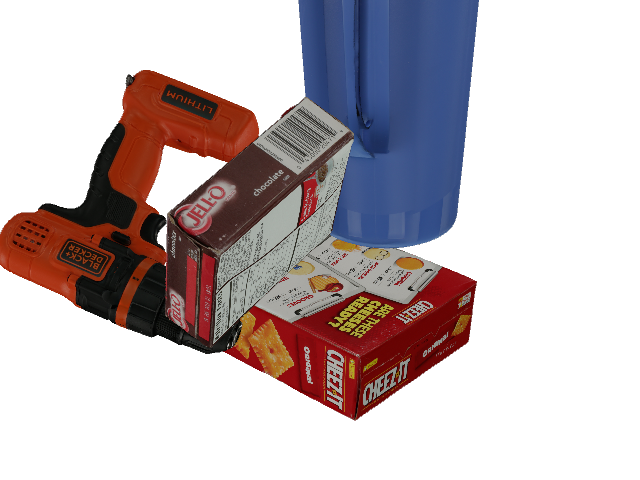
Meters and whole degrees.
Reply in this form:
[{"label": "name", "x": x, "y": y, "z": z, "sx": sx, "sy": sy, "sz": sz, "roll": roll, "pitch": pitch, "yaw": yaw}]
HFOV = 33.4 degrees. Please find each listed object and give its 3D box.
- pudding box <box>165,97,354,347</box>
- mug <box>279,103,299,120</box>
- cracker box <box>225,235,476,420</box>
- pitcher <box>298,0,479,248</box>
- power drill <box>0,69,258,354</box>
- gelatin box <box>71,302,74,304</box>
[{"label": "pudding box", "x": -0.033, "y": -0.009, "z": 0.566, "sx": 0.039, "sy": 0.090, "sz": 0.113, "roll": 37, "pitch": 57, "yaw": 17}, {"label": "mug", "x": 0.017, "y": -0.088, "z": 1.082, "sx": 0.117, "sy": 0.081, "sz": 0.093, "roll": -12, "pitch": 39, "yaw": -14}, {"label": "cracker box", "x": 0.001, "y": 0.056, "z": 0.929, "sx": 0.214, "sy": 0.072, "sz": 0.163, "roll": 23, "pitch": 35, "yaw": 35}, {"label": "pitcher", "x": 0.044, "y": -0.118, "z": 0.754, "sx": 0.149, "sy": 0.243, "sz": 0.145, "roll": -13, "pitch": 27, "yaw": -23}, {"label": "power drill", "x": -0.115, "y": -0.023, "z": 0.780, "sx": 0.184, "sy": 0.187, "sz": 0.057, "roll": 23, "pitch": -27, "yaw": 4}, {"label": "gelatin box", "x": -0.218, "y": 0.016, "z": 0.988, "sx": 0.073, "sy": 0.030, "sz": 0.089, "roll": -18, "pitch": 40, "yaw": -36}]
